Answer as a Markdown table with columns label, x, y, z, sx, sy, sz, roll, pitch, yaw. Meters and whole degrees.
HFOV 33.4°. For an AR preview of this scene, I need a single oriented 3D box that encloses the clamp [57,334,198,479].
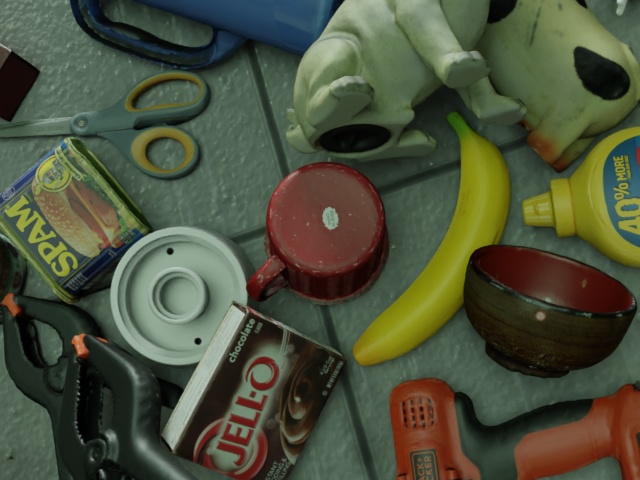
| label | x | y | z | sx | sy | sz | roll | pitch | yaw |
| --- | --- | --- | --- | --- | --- | --- | --- | --- | --- |
| clamp | -0.144 | 0.158 | 0.727 | 0.165 | 0.036 | 0.210 | -46 | 48 | 18 |

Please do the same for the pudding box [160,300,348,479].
| label | x | y | z | sx | sy | sz | roll | pitch | yaw |
| --- | --- | --- | --- | --- | --- | --- | --- | --- | --- |
| pudding box | -0.046 | 0.112 | 0.750 | 0.039 | 0.090 | 0.113 | 20 | 83 | 62 |

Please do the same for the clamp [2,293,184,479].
| label | x | y | z | sx | sy | sz | roll | pitch | yaw |
| --- | --- | --- | --- | --- | --- | --- | --- | --- | --- |
| clamp | -0.192 | 0.114 | 0.814 | 0.172 | 0.039 | 0.120 | 39 | 86 | 21 |

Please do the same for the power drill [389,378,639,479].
| label | x | y | z | sx | sy | sz | roll | pitch | yaw |
| --- | --- | --- | --- | --- | --- | --- | --- | --- | --- |
| power drill | 0.143 | 0.174 | 0.706 | 0.188 | 0.057 | 0.184 | -10 | 78 | 12 |

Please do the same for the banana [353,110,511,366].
| label | x | y | z | sx | sy | sz | roll | pitch | yaw |
| --- | --- | --- | --- | --- | --- | --- | --- | --- | --- |
| banana | 0.090 | 0.008 | 0.763 | 0.070 | 0.037 | 0.198 | 20 | 84 | 33 |

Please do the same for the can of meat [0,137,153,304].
| label | x | y | z | sx | sy | sz | roll | pitch | yaw |
| --- | --- | --- | --- | --- | --- | --- | --- | --- | --- |
| can of meat | -0.190 | -0.016 | 0.820 | 0.084 | 0.057 | 0.102 | -40 | 88 | 1 |

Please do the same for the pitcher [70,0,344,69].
| label | x | y | z | sx | sy | sz | roll | pitch | yaw |
| --- | --- | --- | --- | --- | --- | --- | --- | --- | --- |
| pitcher | -0.084 | -0.214 | 0.807 | 0.243 | 0.149 | 0.145 | 24 | 70 | 14 |

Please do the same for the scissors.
| label | x | y | z | sx | sy | sz | roll | pitch | yaw |
| --- | --- | --- | --- | --- | --- | --- | --- | --- | --- |
| scissors | -0.178 | -0.077 | 0.856 | 0.202 | 0.016 | 0.096 | -18 | 76 | 11 |

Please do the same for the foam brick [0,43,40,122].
| label | x | y | z | sx | sy | sz | roll | pitch | yaw |
| --- | --- | --- | --- | --- | --- | --- | --- | --- | --- |
| foam brick | -0.281 | -0.142 | 0.875 | 0.078 | 0.051 | 0.053 | 30 | 88 | 18 |

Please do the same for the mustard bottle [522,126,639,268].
| label | x | y | z | sx | sy | sz | roll | pitch | yaw |
| --- | --- | --- | --- | --- | --- | --- | --- | --- | --- |
| mustard bottle | 0.234 | -0.031 | 0.720 | 0.192 | 0.058 | 0.096 | -8 | 79 | 13 |

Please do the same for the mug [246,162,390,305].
| label | x | y | z | sx | sy | sz | roll | pitch | yaw |
| --- | --- | --- | --- | --- | --- | --- | --- | --- | --- |
| mug | -0.005 | 0.001 | 0.751 | 0.117 | 0.081 | 0.093 | -37 | 79 | -7 |
